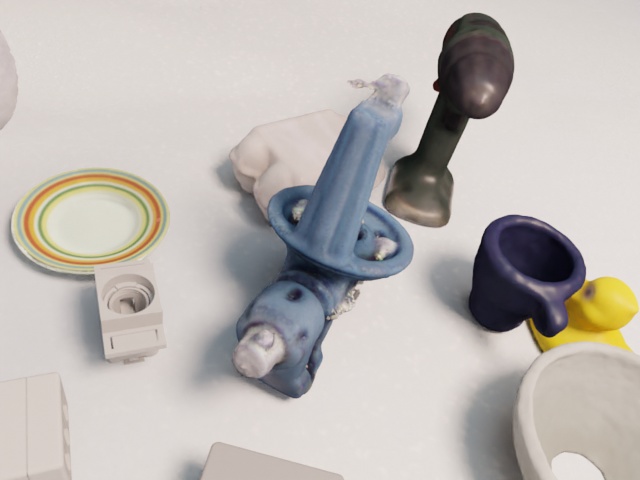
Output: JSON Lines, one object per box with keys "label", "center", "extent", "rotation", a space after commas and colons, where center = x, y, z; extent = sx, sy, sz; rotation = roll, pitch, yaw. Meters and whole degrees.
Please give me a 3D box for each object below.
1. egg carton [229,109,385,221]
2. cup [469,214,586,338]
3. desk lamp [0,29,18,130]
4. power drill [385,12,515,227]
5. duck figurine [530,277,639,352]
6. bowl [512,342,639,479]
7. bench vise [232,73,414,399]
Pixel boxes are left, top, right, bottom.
{"label": "egg carton", "center": [-0.010, -0.076, 0.589], "extent": [0.151, 0.069, 0.107], "rotation": [-22, 57, -31]}
{"label": "cup", "center": [0.175, 0.049, 0.505], "extent": [0.092, 0.095, 0.117], "rotation": [4, 47, -11]}
{"label": "desk lamp", "center": [-0.301, -0.048, 0.383], "extent": [0.118, 0.213, 0.203], "rotation": [18, 46, 2]}
{"label": "power drill", "center": [0.131, -0.118, 0.570], "extent": [0.075, 0.208, 0.230], "rotation": [17, 46, 1]}
{"label": "duck figurine", "center": [0.248, 0.073, 0.509], "extent": [0.078, 0.086, 0.104], "rotation": [-21, 56, -30]}
{"label": "bowl", "center": [0.211, 0.163, 0.422], "extent": [0.167, 0.075, 0.167], "rotation": [8, 46, -8]}
{"label": "bench vise", "center": [0.015, 0.004, 0.416], "extent": [0.121, 0.220, 0.207], "rotation": [13, 46, -2]}
